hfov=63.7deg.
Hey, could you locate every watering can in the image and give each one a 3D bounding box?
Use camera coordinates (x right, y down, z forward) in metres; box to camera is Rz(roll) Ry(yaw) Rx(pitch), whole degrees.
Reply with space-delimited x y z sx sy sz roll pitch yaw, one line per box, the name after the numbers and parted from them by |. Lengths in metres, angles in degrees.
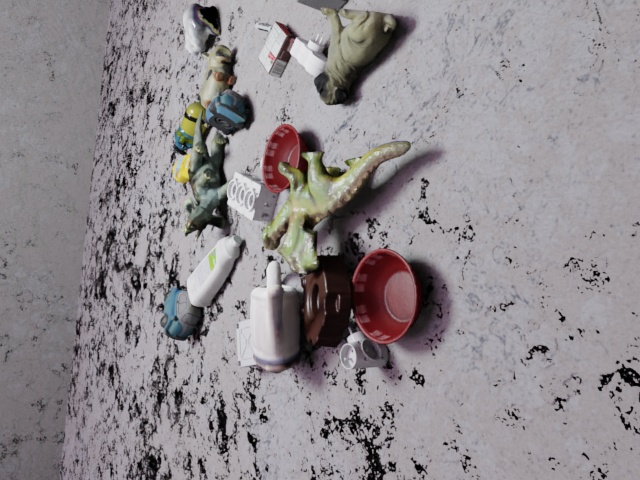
-0.091 0.161 1.043 0.348 0.104 0.224 -151 58 -85 | watering can

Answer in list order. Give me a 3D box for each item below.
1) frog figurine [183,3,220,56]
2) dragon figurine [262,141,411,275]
-0.410 -0.687 1.688 0.157 0.123 0.138 -26 83 35 | frog figurine
0.003 -0.050 0.987 0.408 0.121 0.245 -6 69 55 | dragon figurine
